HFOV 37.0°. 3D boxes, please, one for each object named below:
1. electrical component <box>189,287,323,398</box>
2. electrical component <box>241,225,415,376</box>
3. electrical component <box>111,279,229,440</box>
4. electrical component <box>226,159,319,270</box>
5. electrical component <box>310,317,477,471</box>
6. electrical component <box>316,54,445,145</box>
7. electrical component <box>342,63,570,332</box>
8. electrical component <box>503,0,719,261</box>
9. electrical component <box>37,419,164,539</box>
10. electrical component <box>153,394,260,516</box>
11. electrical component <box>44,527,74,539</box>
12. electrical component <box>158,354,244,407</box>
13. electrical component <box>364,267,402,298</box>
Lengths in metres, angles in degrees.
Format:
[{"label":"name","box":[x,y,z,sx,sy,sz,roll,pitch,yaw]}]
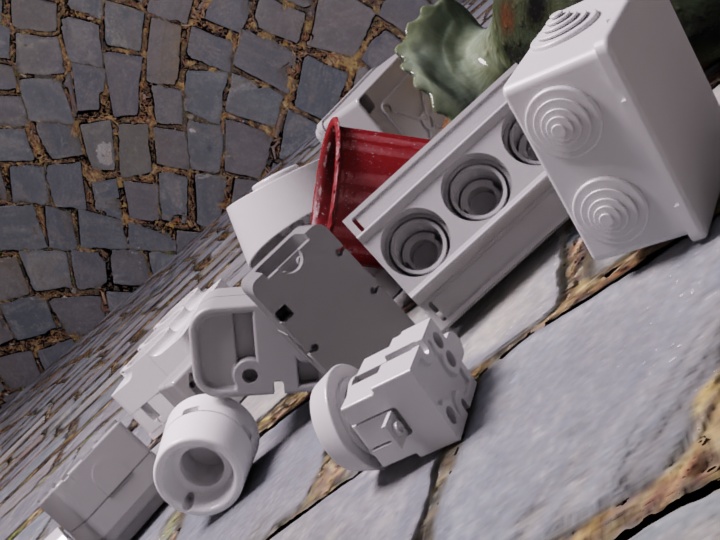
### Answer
[{"label":"electrical component","box":[-0.048,0.038,0.629,0.095,0.053,0.059,-4,12,0]},{"label":"electrical component","box":[-0.014,0.024,0.563,0.050,0.089,0.056,-44,10,-8]},{"label":"electrical component","box":[-0.159,0.074,0.979,0.089,0.061,0.150,-39,11,17]},{"label":"electrical component","box":[-0.052,-0.044,0.832,0.099,0.064,0.099,-27,3,1]},{"label":"electrical component","box":[0.013,0.056,0.452,0.055,0.048,0.066,-29,15,26]},{"label":"electrical component","box":[0.035,-0.105,0.854,0.056,0.108,0.108,-30,16,42]},{"label":"electrical component","box":[0.064,-0.035,0.558,0.121,0.078,0.063,-42,-19,1]},{"label":"electrical component","box":[0.107,-0.063,0.438,0.048,0.099,0.099,-19,22,36]},{"label":"electrical component","box":[-0.172,0.152,0.731,0.061,0.061,0.096,-48,4,-29]},{"label":"electrical component","box":[-0.087,0.105,0.605,0.055,0.055,0.047,-40,14,15]},{"label":"electrical component","box":[-0.204,0.202,0.673,0.077,0.043,0.079,-46,10,-17]},{"label":"electrical component","box":[-0.117,0.084,0.821,0.065,0.047,0.077,-48,11,-27]},{"label":"electrical component","box":[0.000,0.000,0.723,0.055,0.047,0.055,-41,10,9]}]
